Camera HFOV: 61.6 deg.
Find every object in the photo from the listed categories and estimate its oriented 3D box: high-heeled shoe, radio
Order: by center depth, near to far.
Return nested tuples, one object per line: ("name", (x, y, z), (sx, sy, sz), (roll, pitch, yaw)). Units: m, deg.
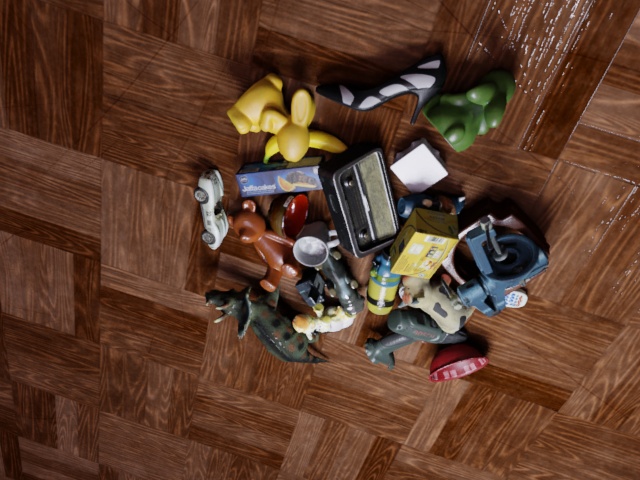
("high-heeled shoe", (0.119, -0.321, 1.064), (0.249, 0.086, 0.145), (19, 102, 12))
("radio", (0.089, -0.083, 1.175), (0.131, 0.073, 0.229), (-28, 118, -19))

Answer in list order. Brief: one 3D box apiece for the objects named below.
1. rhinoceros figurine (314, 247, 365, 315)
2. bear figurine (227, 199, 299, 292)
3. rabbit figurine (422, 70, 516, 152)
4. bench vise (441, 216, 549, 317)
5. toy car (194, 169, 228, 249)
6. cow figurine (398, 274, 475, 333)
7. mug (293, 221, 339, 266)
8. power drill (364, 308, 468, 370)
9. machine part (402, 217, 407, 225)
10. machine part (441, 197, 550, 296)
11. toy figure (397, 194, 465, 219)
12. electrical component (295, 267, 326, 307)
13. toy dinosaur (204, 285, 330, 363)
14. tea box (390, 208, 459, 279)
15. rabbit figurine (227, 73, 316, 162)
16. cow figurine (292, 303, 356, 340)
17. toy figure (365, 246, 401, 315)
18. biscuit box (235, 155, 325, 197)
("rhinoceros figurine", (0.047, 0.101, 1.319), (0.073, 0.112, 0.190), (-31, 99, -2))
("bear figurine", (-0.141, 0.007, 1.292), (0.120, 0.132, 0.195), (-33, 116, 34))
("rabbit figurine", (0.295, -0.261, 1.021), (0.170, 0.159, 0.121), (-42, 96, 15))
("bench vise", (0.344, 0.046, 1.091), (0.224, 0.129, 0.240), (-22, 132, 16))
("toy car", (-0.259, -0.072, 1.299), (0.056, 0.073, 0.201), (4, 122, 12))
("cow figurine", (0.267, 0.143, 1.271), (0.195, 0.127, 0.085), (45, 151, -14))
("mug", (-0.003, -0.004, 1.262), (0.110, 0.107, 0.080), (-19, 116, 20))
("power drill", (0.233, 0.258, 1.373), (0.232, 0.086, 0.207), (25, 138, -32))
("machine part", (0.221, -0.016, 1.238), (0.084, 0.039, 0.138), (0, 123, 35))
("machine part", (0.385, 0.020, 1.200), (0.201, 0.087, 0.201), (41, 122, -15))
("toy figure", (0.244, -0.071, 1.161), (0.154, 0.064, 0.057), (0, 107, -17))
("electrical component", (-0.022, 0.126, 1.342), (0.048, 0.119, 0.074), (-25, 115, 25))
("toy dinosaur", (-0.110, 0.238, 1.390), (0.131, 0.192, 0.404), (-36, 107, 32))
("tea box", (0.220, 0.011, 1.152), (0.098, 0.068, 0.169), (11, 147, -9))
("rabbit figurine", (-0.080, -0.248, 1.122), (0.162, 0.122, 0.173), (-38, 87, 7))
("cow figurine", (0.006, 0.209, 1.383), (0.167, 0.068, 0.098), (-12, 145, -17))
("toy figure", (0.154, 0.099, 1.301), (0.082, 0.089, 0.180), (18, 127, 9))
("biscuit box", (-0.087, -0.144, 1.222), (0.203, 0.059, 0.062), (-4, 121, 16))
